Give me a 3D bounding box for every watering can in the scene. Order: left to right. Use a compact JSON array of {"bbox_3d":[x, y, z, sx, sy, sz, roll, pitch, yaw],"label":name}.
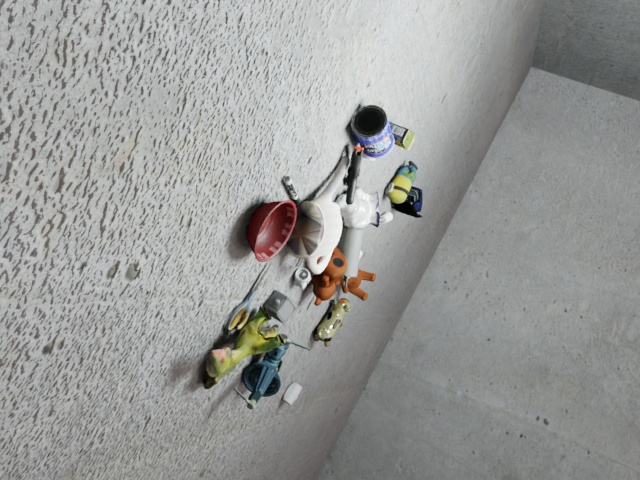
[{"bbox_3d":[0.004,-0.072,1.427,0.225,0.104,0.346,-1,102,-66],"label":"watering can"}]

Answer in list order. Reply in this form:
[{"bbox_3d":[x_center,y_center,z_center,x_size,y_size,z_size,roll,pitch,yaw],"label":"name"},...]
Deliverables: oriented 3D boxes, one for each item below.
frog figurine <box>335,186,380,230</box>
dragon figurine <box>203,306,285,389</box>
[{"bbox_3d":[0.105,-0.102,1.647,0.159,0.124,0.136,2,108,-28],"label":"frog figurine"},{"bbox_3d":[-0.212,0.296,1.361,0.244,0.123,0.405,-37,169,-8],"label":"dragon figurine"}]
